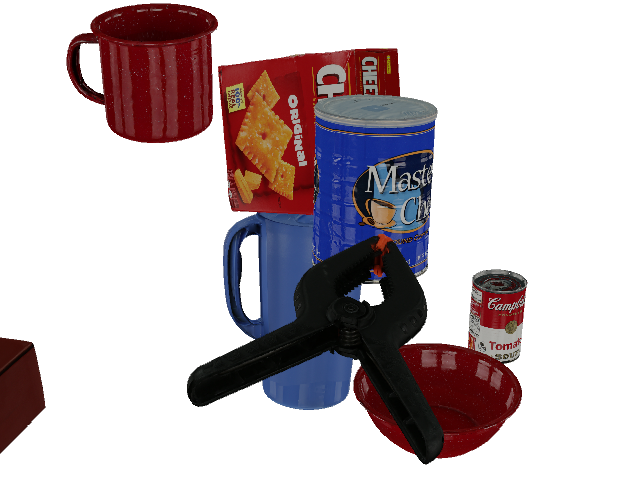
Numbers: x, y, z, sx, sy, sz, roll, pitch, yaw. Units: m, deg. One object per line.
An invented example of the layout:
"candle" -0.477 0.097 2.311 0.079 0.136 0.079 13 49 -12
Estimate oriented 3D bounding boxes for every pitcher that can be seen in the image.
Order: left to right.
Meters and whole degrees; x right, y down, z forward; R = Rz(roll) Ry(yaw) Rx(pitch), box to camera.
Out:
"pitcher" -0.024 0.075 1.281 0.149 0.243 0.144 11 18 25

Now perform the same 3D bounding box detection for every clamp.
"clamp" 0.028 0.065 0.726 0.165 0.036 0.209 17 37 17

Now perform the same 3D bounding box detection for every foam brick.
"foam brick" -0.222 0.103 0.684 0.053 0.051 0.078 6 29 22

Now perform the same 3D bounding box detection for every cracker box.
"cracker box" -0.014 -0.110 1.112 0.071 0.164 0.214 -10 10 -41

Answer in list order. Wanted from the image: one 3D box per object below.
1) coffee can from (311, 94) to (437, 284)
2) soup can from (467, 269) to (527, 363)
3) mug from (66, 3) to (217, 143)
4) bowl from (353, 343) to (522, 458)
"coffee can" 0.045 -0.046 0.912 0.103 0.140 0.103 1 19 -1
"soup can" 0.223 0.096 1.351 0.068 0.102 0.068 1 22 0
"mug" -0.134 -0.126 0.802 0.117 0.081 0.093 5 30 6
"bowl" 0.112 0.162 1.037 0.162 0.055 0.162 -1 25 0
